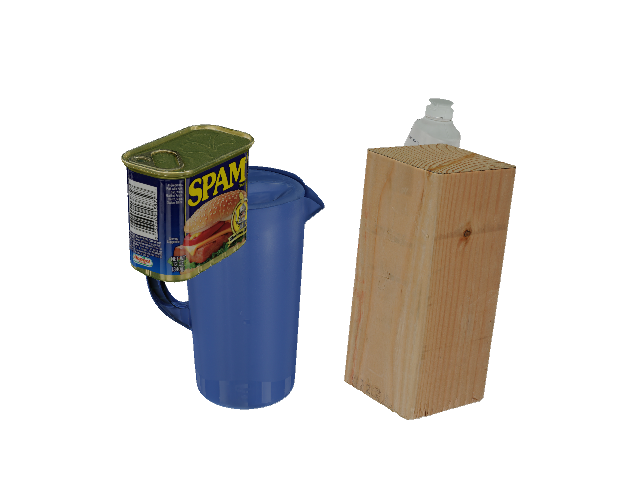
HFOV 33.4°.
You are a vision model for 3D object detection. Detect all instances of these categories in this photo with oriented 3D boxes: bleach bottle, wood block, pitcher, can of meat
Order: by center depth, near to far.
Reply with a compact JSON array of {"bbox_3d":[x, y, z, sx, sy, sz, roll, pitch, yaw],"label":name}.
[{"bbox_3d":[-0.093,-0.028,0.761,0.058,0.084,0.101,16,27,27],"label":"can of meat"},{"bbox_3d":[0.089,0.031,0.889,0.090,0.206,0.090,-7,21,-37],"label":"wood block"},{"bbox_3d":[-0.091,0.050,1.125,0.149,0.243,0.144,21,30,40],"label":"pitcher"},{"bbox_3d":[0.123,-0.037,1.234,0.068,0.251,0.103,-1,22,-22],"label":"bleach bottle"}]
